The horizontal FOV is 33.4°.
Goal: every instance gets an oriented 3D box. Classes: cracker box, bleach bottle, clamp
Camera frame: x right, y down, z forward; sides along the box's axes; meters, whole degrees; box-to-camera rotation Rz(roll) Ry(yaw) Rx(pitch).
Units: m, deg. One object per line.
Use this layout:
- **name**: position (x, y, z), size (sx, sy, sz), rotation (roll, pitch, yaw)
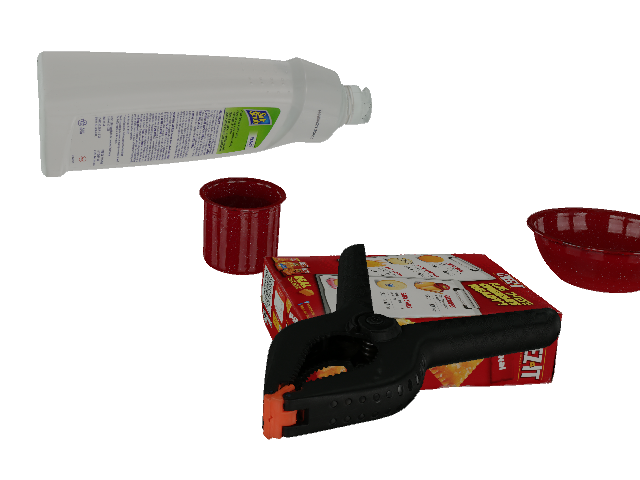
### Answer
- **cracker box**: position (0.068, 0.067, 0.902), size (0.213, 0.072, 0.164), rotation (0, 17, -14)
- **bleach bottle**: position (-0.086, -0.098, 0.817), size (0.250, 0.068, 0.103), rotation (-2, -27, -14)
- **clamp**: position (0.027, 0.060, 0.660), size (0.165, 0.036, 0.209), rotation (22, 32, 38)

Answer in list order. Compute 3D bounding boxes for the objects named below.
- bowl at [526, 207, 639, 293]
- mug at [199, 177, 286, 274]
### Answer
- **bowl**: position (0.288, 0.013, 1.085), size (0.162, 0.055, 0.162), rotation (3, 17, -1)
- **mug**: position (-0.084, -0.019, 1.168), size (0.093, 0.081, 0.117), rotation (7, 25, 7)
